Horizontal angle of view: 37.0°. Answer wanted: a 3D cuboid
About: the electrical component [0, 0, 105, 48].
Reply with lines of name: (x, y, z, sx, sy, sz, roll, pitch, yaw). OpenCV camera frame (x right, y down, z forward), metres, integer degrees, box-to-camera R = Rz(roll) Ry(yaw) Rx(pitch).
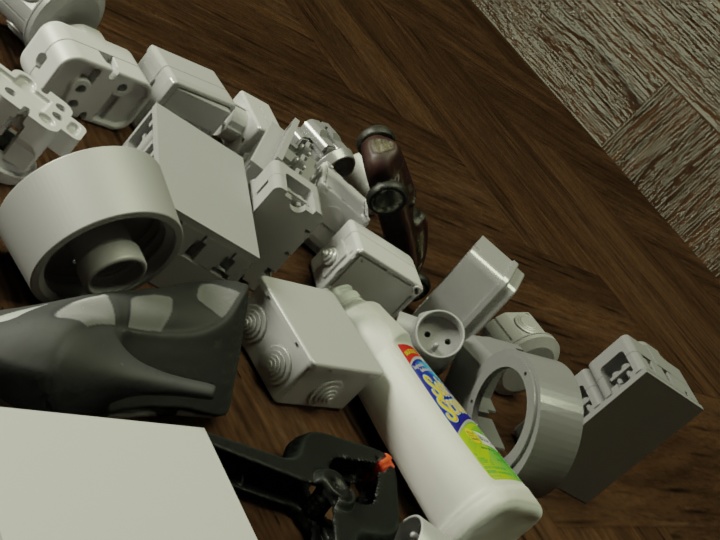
electrical component: (-0.261, -0.222, 0.912, 0.051, 0.080, 0.080, 43, 20, 13)

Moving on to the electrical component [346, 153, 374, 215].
electrical component: (0.007, -0.095, 1.220, 0.065, 0.044, 0.044, 54, 22, 14)

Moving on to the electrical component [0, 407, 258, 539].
electrical component: (-0.130, 0.123, 0.512, 0.150, 0.061, 0.089, 17, 33, -50)

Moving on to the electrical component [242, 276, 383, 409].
electrical component: (-0.042, 0.058, 0.819, 0.100, 0.048, 0.099, 15, 35, -52)

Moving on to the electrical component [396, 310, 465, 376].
electrical component: (0.049, 0.060, 0.957, 0.079, 0.044, 0.077, 20, -19, 1)

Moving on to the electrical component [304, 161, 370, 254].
electrical component: (-0.033, -0.059, 1.053, 0.062, 0.061, 0.096, 42, 14, -13)

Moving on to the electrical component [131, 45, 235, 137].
electrical component: (-0.170, -0.153, 0.970, 0.096, 0.061, 0.061, 15, 35, -53)

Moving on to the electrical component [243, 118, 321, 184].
electrical component: (-0.078, -0.084, 0.983, 0.063, 0.078, 0.121, 38, 21, -12)

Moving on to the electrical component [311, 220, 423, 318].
electrical component: (0.000, 0.000, 0.990, 0.096, 0.061, 0.061, 31, 24, -30)

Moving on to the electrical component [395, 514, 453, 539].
electrical component: (0.055, 0.212, 0.709, 0.077, 0.044, 0.079, 38, 21, -15)

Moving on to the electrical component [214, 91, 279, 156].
electrical component: (-0.122, -0.143, 1.060, 0.077, 0.047, 0.065, 24, 28, -42)

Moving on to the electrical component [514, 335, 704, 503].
electrical component: (0.233, 0.140, 1.024, 0.089, 0.150, 0.061, 32, 25, -30)

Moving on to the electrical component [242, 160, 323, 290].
electrical component: (-0.078, -0.039, 0.881, 0.050, 0.089, 0.055, 34, 23, -25)

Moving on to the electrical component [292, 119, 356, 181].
electrical component: (-0.042, -0.121, 1.155, 0.057, 0.058, 0.078, 49, 21, 22)

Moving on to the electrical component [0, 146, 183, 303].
electrical component: (-0.163, -0.019, 0.669, 0.108, 0.108, 0.060, 10, 46, -56)

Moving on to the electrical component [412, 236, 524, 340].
electrical component: (0.101, 0.030, 1.048, 0.057, 0.113, 0.078, 42, 21, 2)

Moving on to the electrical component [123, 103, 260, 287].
electrical component: (-0.138, -0.050, 0.832, 0.089, 0.061, 0.150, 32, 24, -29)

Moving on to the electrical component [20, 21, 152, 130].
electrical component: (-0.229, -0.163, 0.893, 0.095, 0.053, 0.059, 15, 35, -52)

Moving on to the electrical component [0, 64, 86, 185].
electrical component: (-0.239, -0.096, 0.741, 0.078, 0.057, 0.058, 38, 21, -16)

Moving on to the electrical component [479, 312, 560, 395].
electrical component: (0.159, 0.085, 1.099, 0.080, 0.080, 0.051, 23, 24, -44)
